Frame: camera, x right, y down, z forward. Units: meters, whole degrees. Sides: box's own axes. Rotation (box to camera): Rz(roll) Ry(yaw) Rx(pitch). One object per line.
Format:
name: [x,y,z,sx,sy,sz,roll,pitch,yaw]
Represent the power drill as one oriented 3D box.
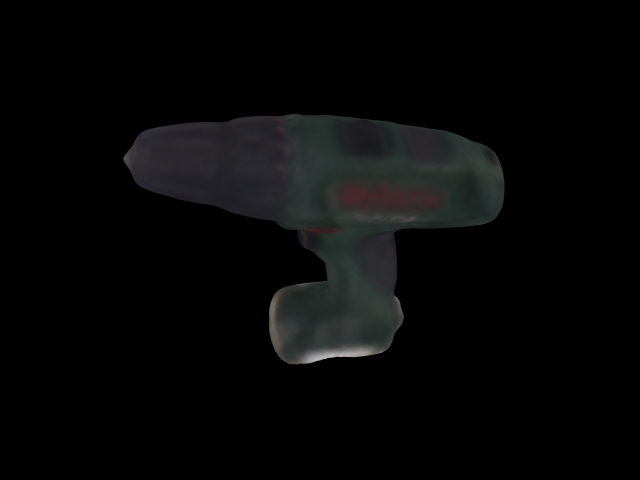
power drill: [0.004,0.001,0.400,0.229,0.208,0.075,-7,49,-6]
